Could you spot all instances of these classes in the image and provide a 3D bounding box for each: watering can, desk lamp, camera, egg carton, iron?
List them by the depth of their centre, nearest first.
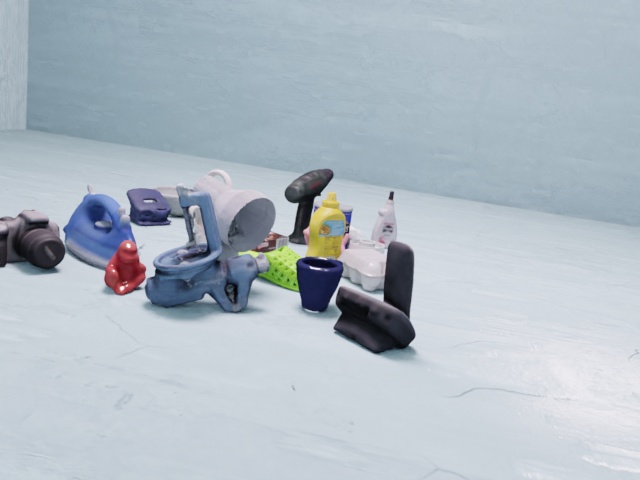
[{"bbox_3d":[-0.562,0.000,1.104,0.144,0.101,0.136,-5,18,-45],"label":"camera"},{"bbox_3d":[-0.196,-0.013,1.141,0.202,0.213,0.118,18,16,37],"label":"desk lamp"},{"bbox_3d":[-0.444,-0.027,1.207,0.119,0.141,0.257,-5,18,-45],"label":"iron"},{"bbox_3d":[0.112,0.066,1.318,0.107,0.069,0.149,0,15,-32],"label":"egg carton"},{"bbox_3d":[-0.258,-0.081,1.447,0.100,0.194,0.173,12,13,15],"label":"watering can"}]

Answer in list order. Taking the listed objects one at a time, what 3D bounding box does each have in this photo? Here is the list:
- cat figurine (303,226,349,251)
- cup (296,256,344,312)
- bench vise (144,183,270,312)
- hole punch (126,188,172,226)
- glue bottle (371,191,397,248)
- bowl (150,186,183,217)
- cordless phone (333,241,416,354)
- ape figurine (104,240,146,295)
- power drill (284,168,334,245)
[{"bbox_3d":[0.013,0.005,1.414,0.128,0.118,0.067,5,13,-16],"label":"cat figurine"},{"bbox_3d":[0.002,0.086,1.103,0.091,0.095,0.118,16,15,33],"label":"cup"},{"bbox_3d":[-0.197,0.012,1.017,0.208,0.220,0.121,-1,16,-35],"label":"bench vise"},{"bbox_3d":[-0.474,-0.093,1.594,0.100,0.091,0.109,20,17,42],"label":"hole punch"},{"bbox_3d":[0.199,-0.062,1.701,0.078,0.173,0.037,1,14,-28],"label":"glue bottle"},{"bbox_3d":[-0.438,-0.114,1.750,0.167,0.075,0.167,8,13,-2],"label":"bowl"},{"bbox_3d":[0.100,0.083,0.972,0.147,0.185,0.094,19,17,40],"label":"cordless phone"},{"bbox_3d":[-0.357,0.046,1.054,0.078,0.092,0.076,0,15,-33],"label":"ape figurine"},{"bbox_3d":[-0.032,-0.099,1.636,0.075,0.208,0.230,13,14,22],"label":"power drill"}]
